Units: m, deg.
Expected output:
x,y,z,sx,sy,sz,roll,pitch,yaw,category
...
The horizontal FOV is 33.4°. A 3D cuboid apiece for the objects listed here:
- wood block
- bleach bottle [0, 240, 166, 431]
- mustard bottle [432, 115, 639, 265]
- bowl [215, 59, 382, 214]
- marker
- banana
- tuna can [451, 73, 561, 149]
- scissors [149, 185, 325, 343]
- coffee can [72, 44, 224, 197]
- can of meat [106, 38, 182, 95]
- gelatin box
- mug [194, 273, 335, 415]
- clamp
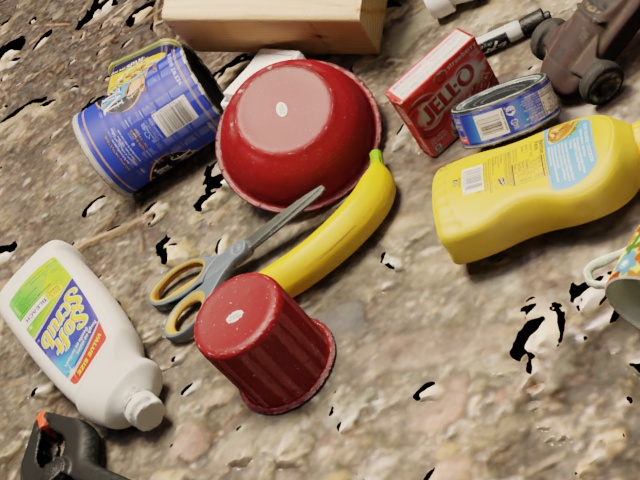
x,y,z,sx,sy,sz,roll,pitch,yaw,category
-0.043,-0.245,1.081,0.206,0.090,0.090,4,79,18,wood block
-0.209,0.093,0.981,0.102,0.068,0.251,-47,43,-9,bleach bottle
0.183,-0.048,0.816,0.192,0.058,0.096,-20,34,22,mustard bottle
-0.027,-0.108,0.982,0.162,0.055,0.162,-5,68,12,bowl
0.156,-0.184,0.989,0.121,0.020,0.020,-22,43,20,marker
0.003,0.002,0.927,0.197,0.037,0.070,-44,22,-8,banana
0.153,-0.107,0.881,0.086,0.034,0.086,-22,12,5,tuna can
-0.076,0.028,0.959,0.202,0.016,0.096,-26,45,25,scissors
-0.172,-0.124,1.118,0.140,0.102,0.103,-32,41,9,coffee can
-0.196,-0.170,1.213,0.102,0.057,0.084,-19,46,23,can of meat
0.110,-0.128,0.932,0.089,0.073,0.030,-42,40,-4,gelatin box
-0.054,0.076,0.864,0.093,0.081,0.117,-47,41,-9,mug
-0.220,0.212,0.899,0.120,0.039,0.172,-40,35,-9,clamp
